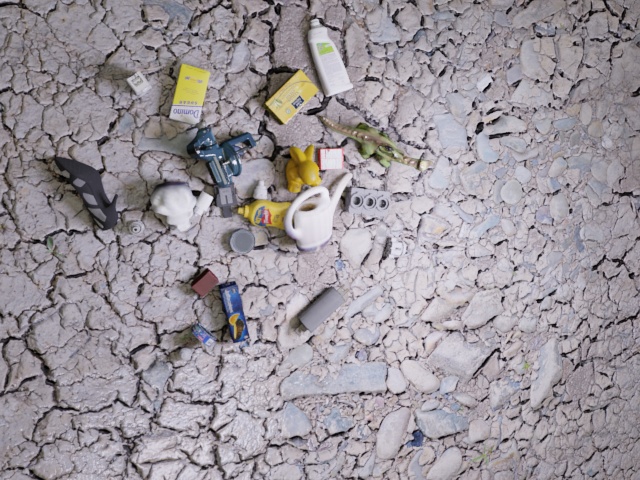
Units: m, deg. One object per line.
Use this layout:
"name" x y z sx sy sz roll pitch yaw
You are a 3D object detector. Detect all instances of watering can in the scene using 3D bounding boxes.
"watering can" 0.005 -0.089 1.771 0.352 0.105 0.219 -32 130 -39

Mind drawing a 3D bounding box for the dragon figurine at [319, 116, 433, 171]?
"dragon figurine" 0.202 -0.326 1.755 0.408 0.245 0.121 19 97 -21

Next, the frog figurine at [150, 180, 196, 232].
"frog figurine" -0.460 -0.105 1.629 0.138 0.122 0.159 -11 89 -35
